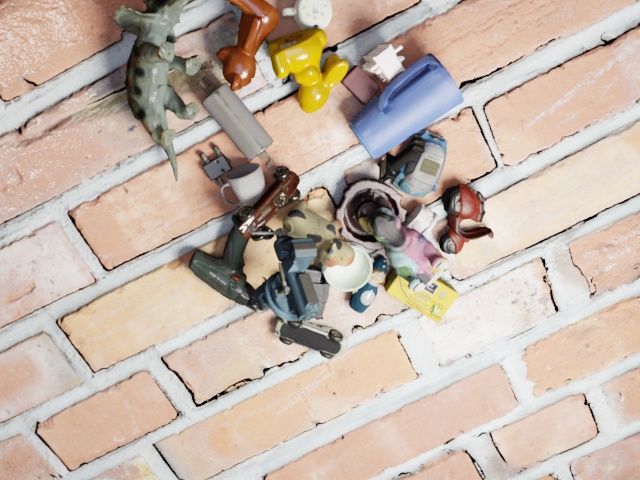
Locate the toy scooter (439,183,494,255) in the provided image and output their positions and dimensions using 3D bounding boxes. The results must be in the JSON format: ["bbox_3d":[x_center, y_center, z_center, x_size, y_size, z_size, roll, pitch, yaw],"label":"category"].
[{"bbox_3d":[0.371,-0.050,1.331,0.135,0.075,0.183,0,110,-4],"label":"toy scooter"}]

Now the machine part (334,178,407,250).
[{"bbox_3d":[0.121,-0.066,1.318,0.179,0.056,0.179,-1,106,-4],"label":"machine part"}]

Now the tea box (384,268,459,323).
[{"bbox_3d":[0.257,0.126,1.381,0.169,0.068,0.098,29,104,-11],"label":"tea box"}]

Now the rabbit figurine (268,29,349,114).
[{"bbox_3d":[-0.023,-0.372,1.196,0.162,0.122,0.173,-22,122,-7],"label":"rabbit figurine"}]

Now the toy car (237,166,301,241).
[{"bbox_3d":[-0.113,-0.082,1.242,0.202,0.053,0.089,-52,142,-26],"label":"toy car"}]

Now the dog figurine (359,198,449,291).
[{"bbox_3d":[0.193,0.006,1.266,0.108,0.191,0.219,-43,70,12],"label":"dog figurine"}]

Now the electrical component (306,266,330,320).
[{"bbox_3d":[-0.036,0.131,1.367,0.115,0.058,0.134,6,107,-8],"label":"electrical component"}]

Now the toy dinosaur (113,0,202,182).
[{"bbox_3d":[-0.362,-0.339,1.164,0.192,0.131,0.404,33,122,29],"label":"toy dinosaur"}]

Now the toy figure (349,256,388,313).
[{"bbox_3d":[0.130,0.114,1.376,0.064,0.058,0.154,15,109,-50],"label":"toy figure"}]

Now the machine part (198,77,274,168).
[{"bbox_3d":[-0.186,-0.267,1.220,0.079,0.079,0.243,-39,106,8],"label":"machine part"}]

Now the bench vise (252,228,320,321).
[{"bbox_3d":[-0.092,0.097,1.235,0.240,0.129,0.223,-39,76,44],"label":"bench vise"}]

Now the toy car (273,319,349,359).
[{"bbox_3d":[-0.023,0.251,1.408,0.202,0.056,0.073,21,111,-9],"label":"toy car"}]

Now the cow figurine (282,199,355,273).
[{"bbox_3d":[-0.003,-0.004,1.255,0.195,0.127,0.085,33,129,12],"label":"cow figurine"}]

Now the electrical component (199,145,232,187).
[{"bbox_3d":[-0.242,-0.173,1.274,0.063,0.021,0.094,-29,107,4],"label":"electrical component"}]

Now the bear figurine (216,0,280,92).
[{"bbox_3d":[-0.174,-0.427,1.153,0.132,0.120,0.195,31,108,-9],"label":"bear figurine"}]

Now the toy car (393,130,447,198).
[{"bbox_3d":[0.248,-0.172,1.269,0.109,0.103,0.161,21,107,-11],"label":"toy car"}]

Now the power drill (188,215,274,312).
[{"bbox_3d":[-0.190,0.053,1.327,0.232,0.086,0.207,28,111,-10],"label":"power drill"}]

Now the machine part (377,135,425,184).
[{"bbox_3d":[0.185,-0.187,1.244,0.039,0.084,0.139,33,132,-24],"label":"machine part"}]

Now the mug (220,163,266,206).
[{"bbox_3d":[-0.174,-0.112,1.267,0.109,0.081,0.107,-26,118,-8],"label":"mug"}]
